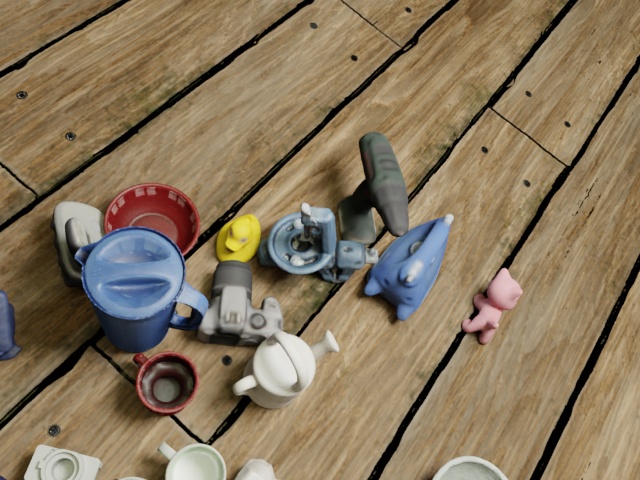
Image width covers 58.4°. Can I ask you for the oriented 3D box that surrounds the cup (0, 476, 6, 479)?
[{"bbox_3d":[-0.456,0.353,0.765,0.117,0.095,0.092,45,62,7],"label":"cup"}]

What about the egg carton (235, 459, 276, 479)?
[{"bbox_3d":[-0.106,0.414,0.857,0.107,0.069,0.150,39,61,4],"label":"egg carton"}]

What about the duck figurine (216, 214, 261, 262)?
[{"bbox_3d":[-0.143,-0.011,1.037,0.077,0.086,0.105,30,61,-1],"label":"duck figurine"}]

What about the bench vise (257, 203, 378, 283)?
[{"bbox_3d":[0.006,-0.007,1.005,0.208,0.219,0.121,-7,68,-20],"label":"bench vise"}]

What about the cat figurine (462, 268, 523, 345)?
[{"bbox_3d":[0.342,0.124,1.103,0.067,0.117,0.128,30,61,-1],"label":"cat figurine"}]

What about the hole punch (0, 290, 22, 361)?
[{"bbox_3d":[-0.513,0.132,0.854,0.109,0.091,0.101,-6,68,-19],"label":"hole punch"}]

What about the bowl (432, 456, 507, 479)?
[{"bbox_3d":[0.238,0.447,0.943,0.168,0.074,0.167,7,64,-14],"label":"bowl"}]

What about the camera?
[{"bbox_3d":[-0.134,0.104,0.977,0.143,0.100,0.137,6,64,-14],"label":"camera"}]

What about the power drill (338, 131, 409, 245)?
[{"bbox_3d":[0.101,-0.074,1.071,0.076,0.208,0.229,0,66,-17],"label":"power drill"}]

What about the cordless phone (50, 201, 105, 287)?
[{"bbox_3d":[-0.378,-0.012,0.910,0.094,0.185,0.147,-17,71,-23],"label":"cordless phone"}]

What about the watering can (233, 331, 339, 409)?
[{"bbox_3d":[-0.053,0.195,0.906,0.101,0.194,0.173,41,61,5],"label":"watering can"}]

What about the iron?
[{"bbox_3d":[0.197,0.021,1.094,0.118,0.141,0.259,37,61,3],"label":"iron"}]
